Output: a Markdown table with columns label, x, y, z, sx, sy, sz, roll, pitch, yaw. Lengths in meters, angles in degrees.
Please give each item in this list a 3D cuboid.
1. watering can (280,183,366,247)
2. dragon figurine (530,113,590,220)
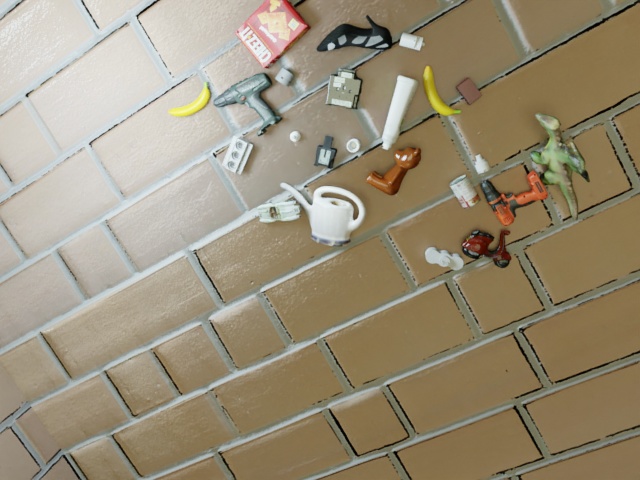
| label | x | y | z | sx | sy | sz | roll | pitch | yaw |
| --- | --- | --- | --- | --- | --- | --- | --- | --- | --- |
| watering can | 0.006 | -0.096 | 1.916 | 0.348 | 0.105 | 0.221 | 13 | 110 | 23 |
| dragon figurine | 0.794 | -0.231 | 1.663 | 0.121 | 0.245 | 0.408 | -28 | 96 | 12 |
